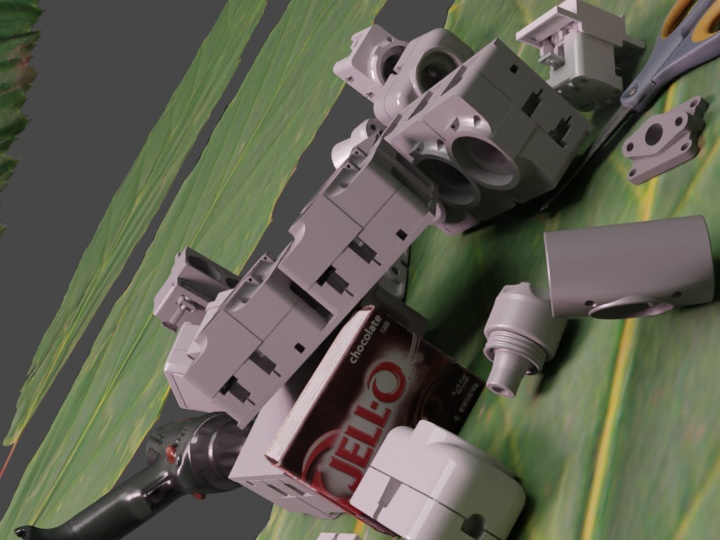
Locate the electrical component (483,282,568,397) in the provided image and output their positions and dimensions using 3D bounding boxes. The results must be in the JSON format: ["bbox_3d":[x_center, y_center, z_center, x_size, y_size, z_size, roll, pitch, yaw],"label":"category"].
[{"bbox_3d":[0.091,0.042,0.615,0.043,0.043,0.062,-17,44,60],"label":"electrical component"}]

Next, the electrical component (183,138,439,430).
[{"bbox_3d":[-0.033,0.002,0.710,0.186,0.060,0.105,-48,6,15],"label":"electrical component"}]

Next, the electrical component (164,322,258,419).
[{"bbox_3d":[-0.128,0.091,0.944,0.061,0.096,0.061,79,-157,-48],"label":"electrical component"}]

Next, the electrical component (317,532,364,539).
[{"bbox_3d":[-0.013,0.186,0.623,0.066,0.048,0.055,-21,32,58],"label":"electrical component"}]

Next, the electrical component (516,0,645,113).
[{"bbox_3d":[0.151,-0.145,0.735,0.042,0.081,0.063,-26,57,54],"label":"electrical component"}]

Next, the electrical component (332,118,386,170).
[{"bbox_3d":[0.005,-0.118,1.060,0.055,0.045,0.045,-34,29,44],"label":"electrical component"}]

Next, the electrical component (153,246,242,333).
[{"bbox_3d":[-0.125,0.040,0.995,0.063,0.121,0.078,-53,20,13],"label":"electrical component"}]

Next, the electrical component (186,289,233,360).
[{"bbox_3d":[-0.067,0.064,0.838,0.078,0.113,0.057,-15,47,61],"label":"electrical component"}]

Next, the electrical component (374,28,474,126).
[{"bbox_3d":[0.063,-0.174,1.003,0.095,0.054,0.059,-61,20,-14],"label":"electrical component"}]

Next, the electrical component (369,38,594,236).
[{"bbox_3d":[0.075,-0.083,0.749,0.061,0.089,0.150,-55,12,-23],"label":"electrical component"}]

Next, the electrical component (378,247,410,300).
[{"bbox_3d":[0.000,0.000,0.872,0.059,0.054,0.095,-42,24,32],"label":"electrical component"}]

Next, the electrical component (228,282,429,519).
[{"bbox_3d":[-0.018,0.092,0.756,0.089,0.062,0.150,-21,39,57],"label":"electrical component"}]

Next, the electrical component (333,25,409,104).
[{"bbox_3d":[0.029,-0.193,1.055,0.050,0.089,0.056,-60,20,-11],"label":"electrical component"}]

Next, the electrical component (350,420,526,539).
[{"bbox_3d":[0.043,0.121,0.583,0.059,0.054,0.095,-59,20,-10],"label":"electrical component"}]

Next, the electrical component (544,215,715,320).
[{"bbox_3d":[0.135,0.003,0.549,0.079,0.077,0.044,50,-145,-73],"label":"electrical component"}]
